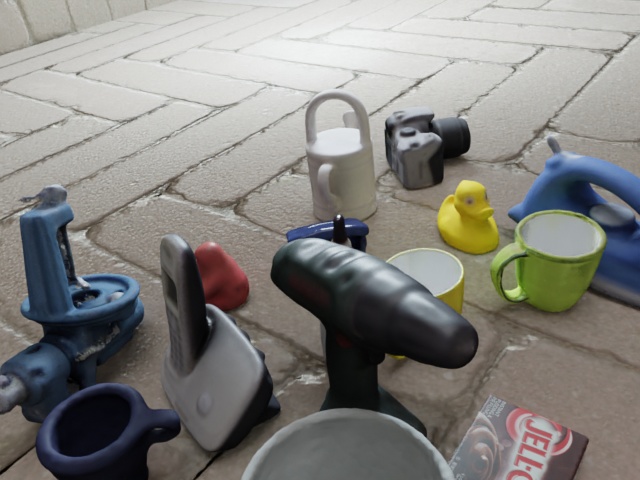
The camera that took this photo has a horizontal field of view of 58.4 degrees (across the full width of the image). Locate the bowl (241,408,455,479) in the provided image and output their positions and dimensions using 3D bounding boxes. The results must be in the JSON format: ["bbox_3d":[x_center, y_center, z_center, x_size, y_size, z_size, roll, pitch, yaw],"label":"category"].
[{"bbox_3d":[0.022,0.218,0.442,0.167,0.075,0.167,-5,34,4],"label":"bowl"}]

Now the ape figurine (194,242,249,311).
[{"bbox_3d":[-0.130,0.041,0.716,0.076,0.092,0.078,11,38,25],"label":"ape figurine"}]

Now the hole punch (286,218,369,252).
[{"bbox_3d":[0.007,0.003,0.747,0.108,0.091,0.101,-11,34,-5],"label":"hole punch"}]

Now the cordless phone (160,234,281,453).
[{"bbox_3d":[-0.112,0.095,0.549,0.094,0.185,0.147,-28,39,-27],"label":"cordless phone"}]

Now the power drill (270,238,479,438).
[{"bbox_3d":[0.042,0.098,0.495,0.076,0.209,0.228,-27,39,-27],"label":"power drill"}]

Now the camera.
[{"bbox_3d":[0.183,-0.167,0.955,0.137,0.101,0.143,-10,34,-4],"label":"camera"}]

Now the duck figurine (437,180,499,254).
[{"bbox_3d":[0.202,-0.042,0.780,0.077,0.086,0.104,-17,35,-13],"label":"duck figurine"}]

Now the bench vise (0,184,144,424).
[{"bbox_3d":[-0.258,0.068,0.585,0.121,0.220,0.207,-8,34,-1],"label":"bench vise"}]

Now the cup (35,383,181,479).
[{"bbox_3d":[-0.174,0.188,0.506,0.117,0.095,0.091,-8,34,-1],"label":"cup"}]

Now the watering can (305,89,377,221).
[{"bbox_3d":[0.029,-0.133,0.851,0.101,0.194,0.172,-7,34,0],"label":"watering can"}]

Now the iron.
[{"bbox_3d":[0.351,-0.024,0.676,0.119,0.142,0.257,-23,37,-21],"label":"iron"}]

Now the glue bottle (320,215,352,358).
[{"bbox_3d":[0.026,0.049,0.602,0.037,0.173,0.078,14,39,28],"label":"glue bottle"}]
